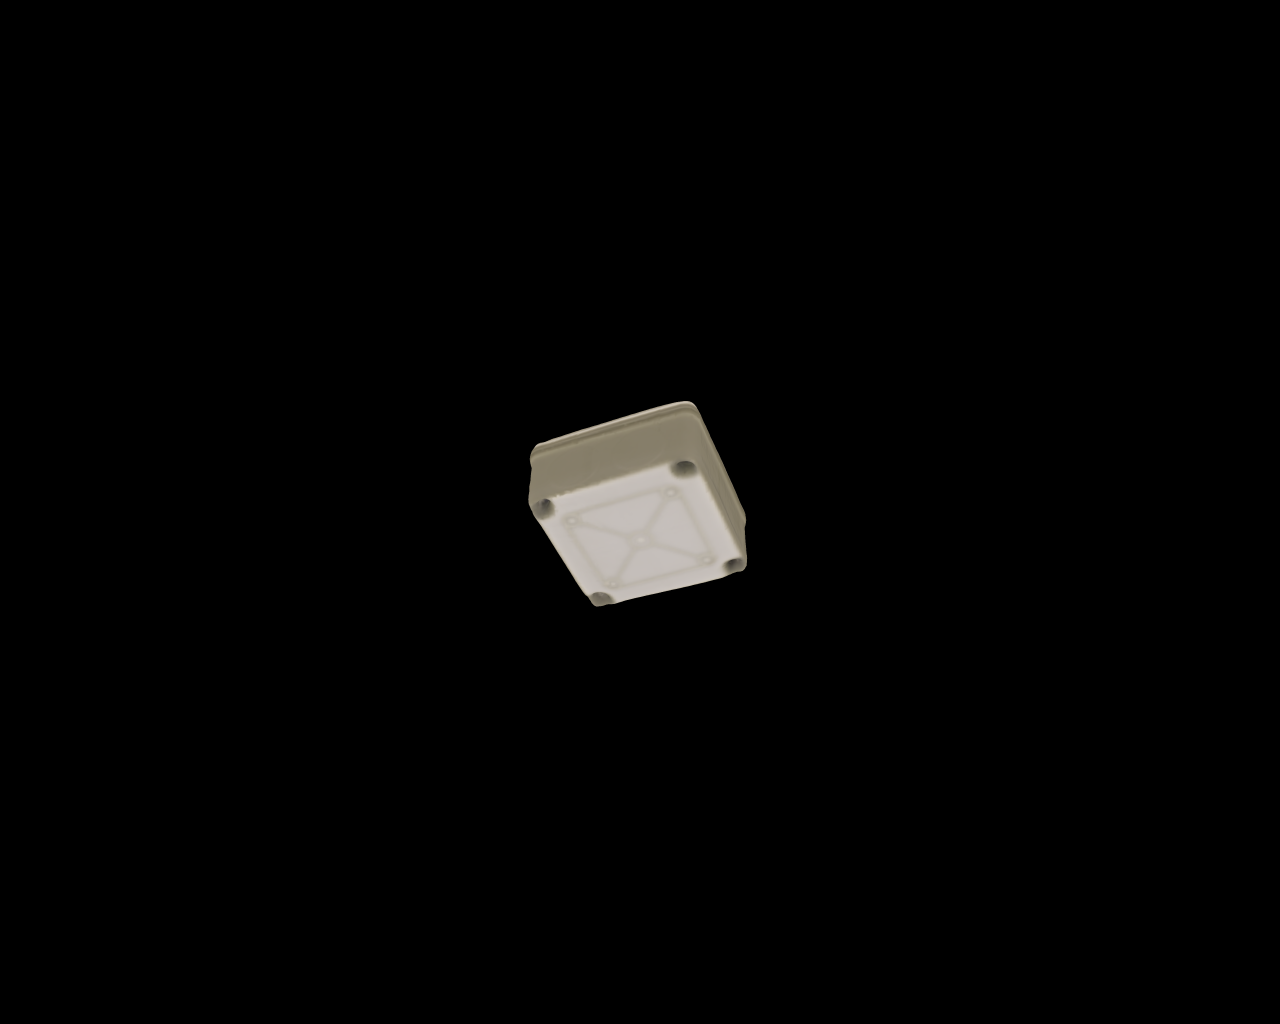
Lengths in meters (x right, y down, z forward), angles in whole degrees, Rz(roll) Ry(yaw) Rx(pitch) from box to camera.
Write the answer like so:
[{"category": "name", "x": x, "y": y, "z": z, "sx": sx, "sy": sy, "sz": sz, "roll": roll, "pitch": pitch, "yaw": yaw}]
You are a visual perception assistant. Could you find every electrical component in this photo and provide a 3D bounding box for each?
[{"category": "electrical component", "x": 0.001, "y": -0.003, "z": 0.650, "sx": 0.109, "sy": 0.056, "sz": 0.108, "roll": -15, "pitch": -46, "yaw": 15}]
